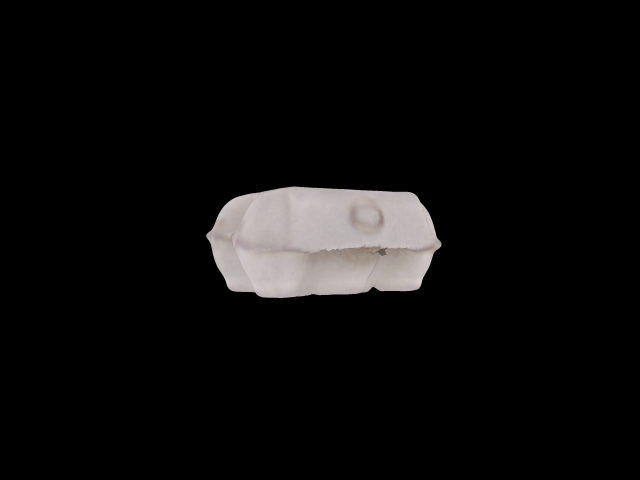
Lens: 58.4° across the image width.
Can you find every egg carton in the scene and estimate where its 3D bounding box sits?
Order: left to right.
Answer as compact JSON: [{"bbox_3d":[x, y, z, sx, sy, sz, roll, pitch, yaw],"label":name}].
[{"bbox_3d":[0.004,0.001,0.400,0.151,0.069,0.107,0,0,-32],"label":"egg carton"}]
